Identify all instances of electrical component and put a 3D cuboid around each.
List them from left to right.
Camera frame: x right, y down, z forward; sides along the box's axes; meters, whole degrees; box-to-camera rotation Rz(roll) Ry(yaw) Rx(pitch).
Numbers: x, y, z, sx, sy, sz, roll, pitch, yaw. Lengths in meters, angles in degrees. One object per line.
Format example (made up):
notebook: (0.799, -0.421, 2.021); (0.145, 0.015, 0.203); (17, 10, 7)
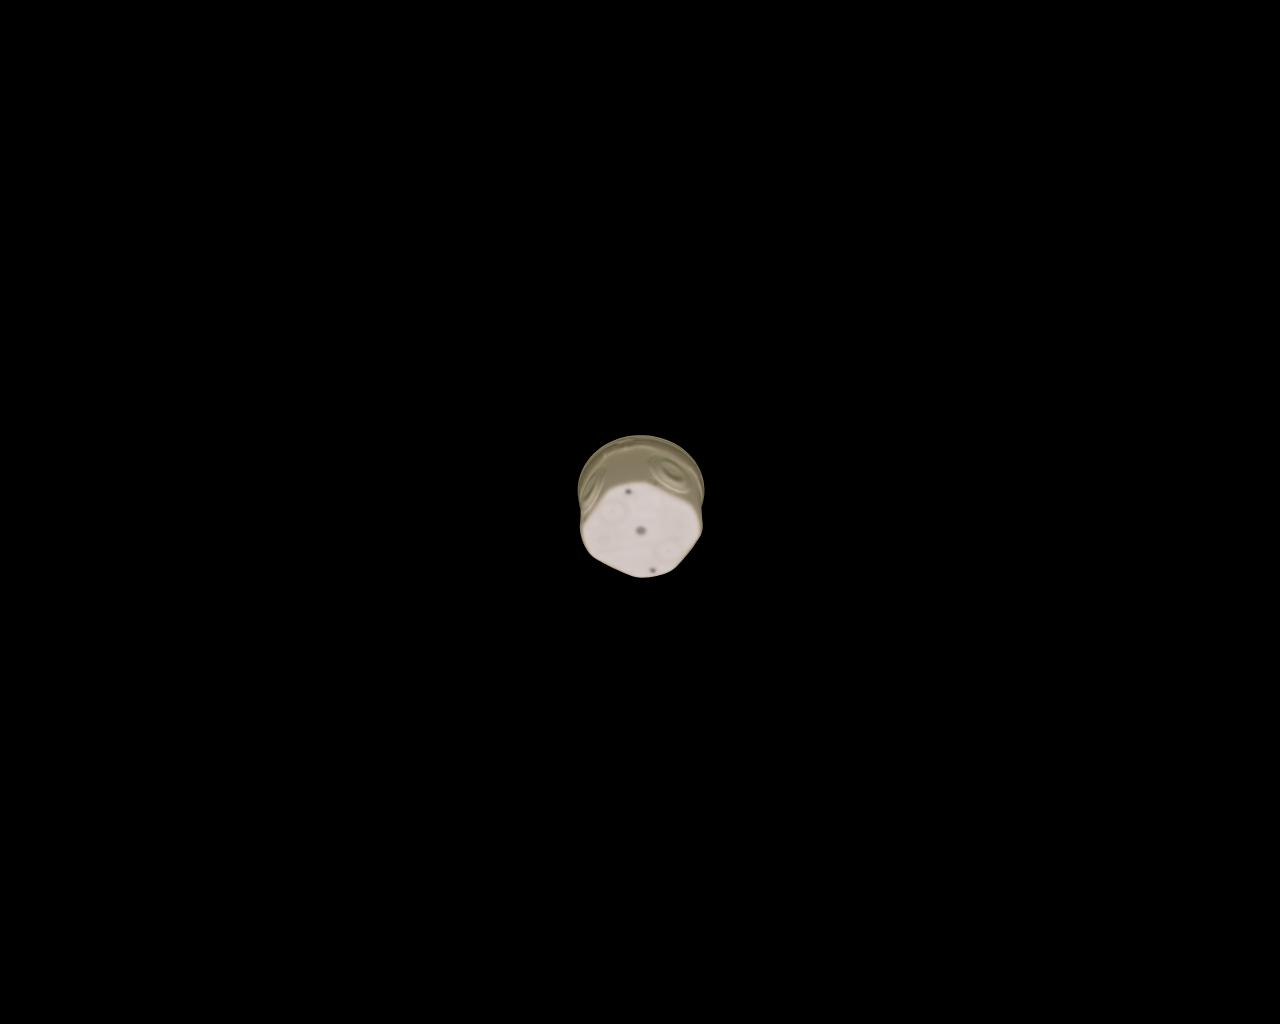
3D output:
electrical component: (0.001, -0.003, 0.650); (0.080, 0.080, 0.051); (0, 34, 0)
